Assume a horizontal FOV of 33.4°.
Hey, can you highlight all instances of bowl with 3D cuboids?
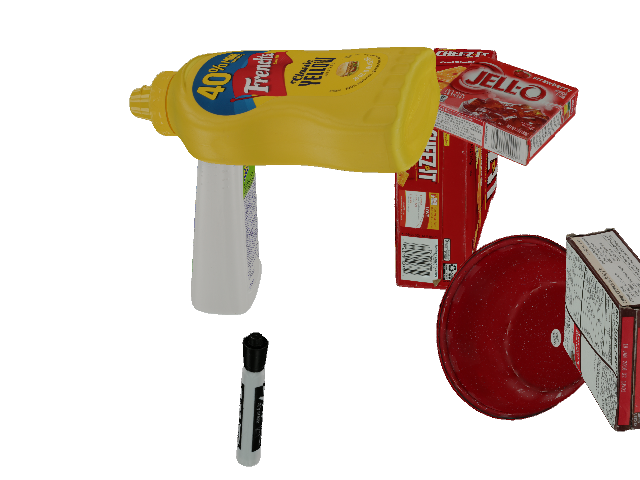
[{"bbox_3d":[0.181,0.077,0.894,0.161,0.162,0.055,0,5,-21],"label":"bowl"}]

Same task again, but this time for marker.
[{"bbox_3d":[-0.052,0.120,0.802,0.020,0.121,0.020,4,32,-3],"label":"marker"}]

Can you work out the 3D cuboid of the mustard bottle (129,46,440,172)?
[{"bbox_3d":[-0.029,-0.082,0.651,0.192,0.058,0.096,3,40,21],"label":"mustard bottle"}]

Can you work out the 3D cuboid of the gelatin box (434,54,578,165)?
[{"bbox_3d":[0.139,-0.102,0.816,0.089,0.030,0.073,27,53,30],"label":"gelatin box"}]

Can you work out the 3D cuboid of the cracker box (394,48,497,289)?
[{"bbox_3d":[0.123,-0.074,1.007,0.072,0.164,0.213,5,27,15],"label":"cracker box"}]

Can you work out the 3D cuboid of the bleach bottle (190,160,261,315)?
[{"bbox_3d":[-0.091,-0.055,1.028,0.068,0.251,0.102,5,33,2],"label":"bleach bottle"}]

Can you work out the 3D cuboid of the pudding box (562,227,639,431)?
[{"bbox_3d":[0.190,0.055,0.690,0.039,0.090,0.113,-6,25,-5],"label":"pudding box"}]
